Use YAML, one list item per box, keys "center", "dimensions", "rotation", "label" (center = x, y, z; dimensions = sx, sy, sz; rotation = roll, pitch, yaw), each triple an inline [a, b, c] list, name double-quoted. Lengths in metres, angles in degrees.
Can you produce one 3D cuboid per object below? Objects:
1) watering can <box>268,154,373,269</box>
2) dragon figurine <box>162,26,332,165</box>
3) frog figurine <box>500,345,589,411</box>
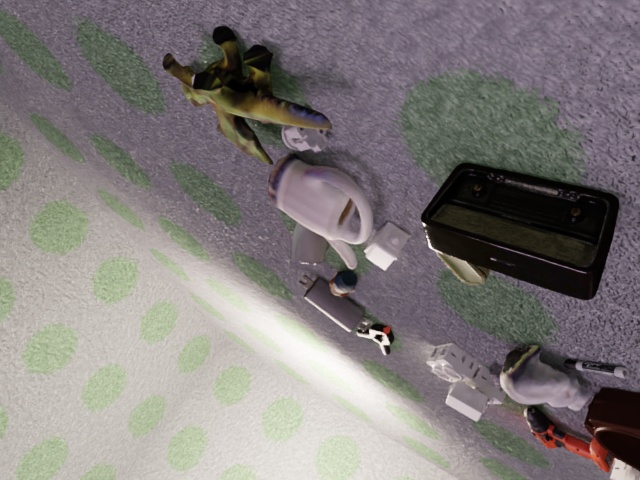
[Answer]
- center: [0.003, -0.053, 1.053]
  dimensions: [0.226, 0.105, 0.340]
  rotation: [32, 157, 14]
  label: "watering can"
- center: [-0.127, -0.223, 0.903]
  dimensions: [0.415, 0.123, 0.238]
  rotation: [38, 166, 24]
  label: "dragon figurine"
- center: [0.462, 0.307, 1.070]
  dimensions: [0.160, 0.125, 0.134]
  rotation: [45, 138, 9]
  label: "frog figurine"
